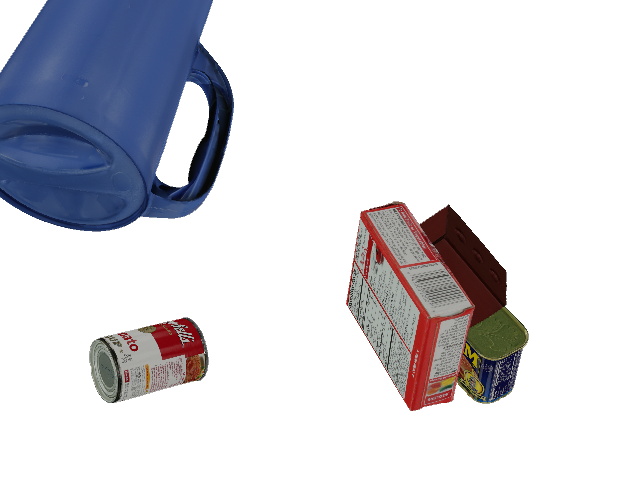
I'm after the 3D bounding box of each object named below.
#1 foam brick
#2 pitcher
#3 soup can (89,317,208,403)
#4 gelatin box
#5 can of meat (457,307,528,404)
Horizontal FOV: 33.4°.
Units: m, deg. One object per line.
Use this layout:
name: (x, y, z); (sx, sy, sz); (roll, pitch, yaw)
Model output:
foam brick: (0.102, 0.024, 0.828); (0.051, 0.078, 0.053); (-35, 18, 25)
pitcher: (-0.148, -0.132, 0.801); (0.145, 0.242, 0.149); (-4, -40, 25)
soup can: (-0.175, 0.122, 1.086); (0.102, 0.068, 0.069); (-11, 7, -35)
gelatin box: (0.047, 0.035, 0.578); (0.030, 0.073, 0.089); (-12, 44, -19)
can of meat: (0.154, 0.101, 1.059); (0.057, 0.084, 0.102); (-25, 52, -21)
